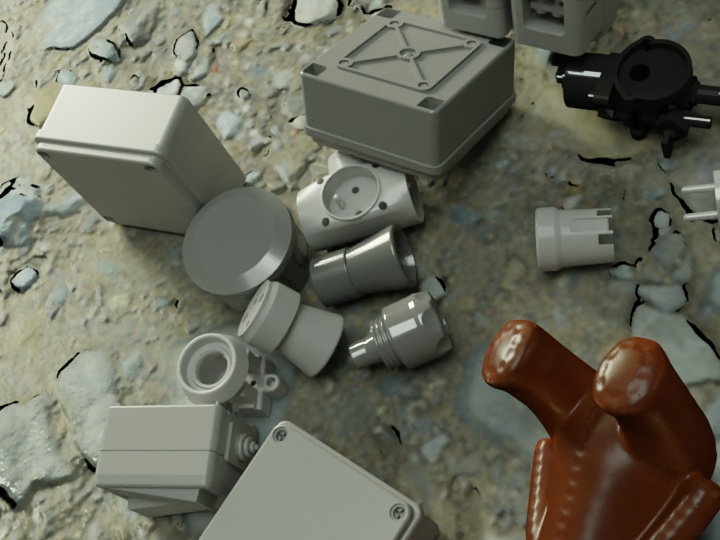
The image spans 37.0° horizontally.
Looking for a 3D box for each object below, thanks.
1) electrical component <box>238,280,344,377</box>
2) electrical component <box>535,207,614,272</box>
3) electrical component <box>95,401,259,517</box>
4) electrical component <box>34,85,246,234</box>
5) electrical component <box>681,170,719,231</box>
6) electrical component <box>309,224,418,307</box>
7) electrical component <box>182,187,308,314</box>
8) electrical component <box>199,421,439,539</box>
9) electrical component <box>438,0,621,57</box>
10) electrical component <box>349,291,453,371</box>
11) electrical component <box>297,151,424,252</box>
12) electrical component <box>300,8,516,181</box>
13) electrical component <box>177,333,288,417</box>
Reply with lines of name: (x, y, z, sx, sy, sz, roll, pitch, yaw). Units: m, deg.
electrical component: (-0.045, 0.037, 0.691, 0.055, 0.045, 0.045, 29, 74, -14)
electrical component: (0.134, -0.020, 0.670, 0.046, 0.040, 0.040, -3, 64, 12)
electrical component: (-0.109, 0.121, 0.679, 0.096, 0.061, 0.061, -3, 65, 19)
electrical component: (-0.154, -0.076, 0.764, 0.109, 0.108, 0.056, 9, 67, 24)
electrical component: (0.233, -0.043, 0.641, 0.079, 0.043, 0.077, -6, 64, 19)
electrical component: (0.000, 0.000, 0.710, 0.065, 0.044, 0.044, -18, 60, 17)
electrical component: (-0.076, -0.012, 0.737, 0.080, 0.051, 0.080, -8, 63, 17)
electrical component: (-0.029, 0.163, 0.631, 0.109, 0.056, 0.108, 28, 78, 29)
electrical component: (0.141, -0.230, 0.732, 0.105, 0.060, 0.186, 20, 58, 27)
electrical component: (0.024, 0.043, 0.678, 0.062, 0.043, 0.043, -25, 59, 9)
electrical component: (-0.002, -0.058, 0.736, 0.077, 0.044, 0.079, -15, 61, 13)
electrical component: (0.033, -0.121, 0.722, 0.109, 0.056, 0.109, 21, 47, 28)
electrical component: (-0.088, 0.070, 0.699, 0.066, 0.055, 0.048, -5, 64, 18)
